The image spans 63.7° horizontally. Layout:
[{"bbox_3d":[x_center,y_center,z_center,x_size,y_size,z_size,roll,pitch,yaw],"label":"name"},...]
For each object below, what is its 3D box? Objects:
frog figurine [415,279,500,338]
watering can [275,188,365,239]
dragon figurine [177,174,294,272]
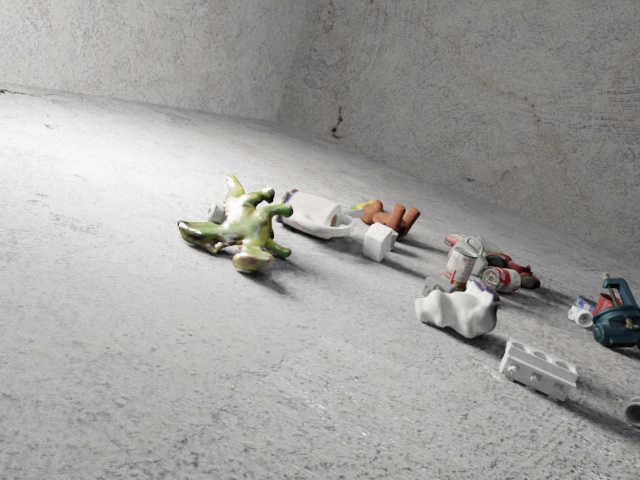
[{"bbox_3d":[0.290,0.158,1.101,0.160,0.120,0.140,-22,34,-6],"label":"frog figurine"},{"bbox_3d":[0.005,-0.075,1.483,0.225,0.103,0.351,21,17,12],"label":"watering can"},{"bbox_3d":[-0.207,-0.048,1.179,0.244,0.120,0.416,-8,34,-39],"label":"dragon figurine"}]
